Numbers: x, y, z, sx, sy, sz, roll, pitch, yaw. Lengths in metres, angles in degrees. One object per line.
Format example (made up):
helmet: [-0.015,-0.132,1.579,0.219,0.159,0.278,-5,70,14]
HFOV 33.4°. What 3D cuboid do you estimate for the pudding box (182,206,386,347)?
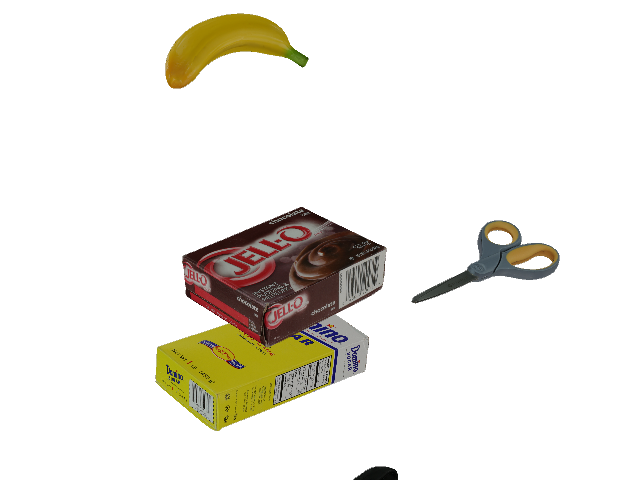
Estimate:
pudding box: [-0.024,0.022,0.736,0.113,0.039,0.090,-22,36,-37]

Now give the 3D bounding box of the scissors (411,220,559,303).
scissors: [0.156,0.019,1.097,0.201,0.016,0.096,-7,42,-28]

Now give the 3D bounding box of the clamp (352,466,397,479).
clamp: [-0.033,0.201,0.634,0.210,0.036,0.164,-5,28,1]

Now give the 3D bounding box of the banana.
banana: [-0.090,-0.189,1.037,0.070,0.037,0.197,44,38,20]

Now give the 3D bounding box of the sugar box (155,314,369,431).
sugar box: [-0.050,0.107,0.967,0.175,0.048,0.093,-19,36,-37]
